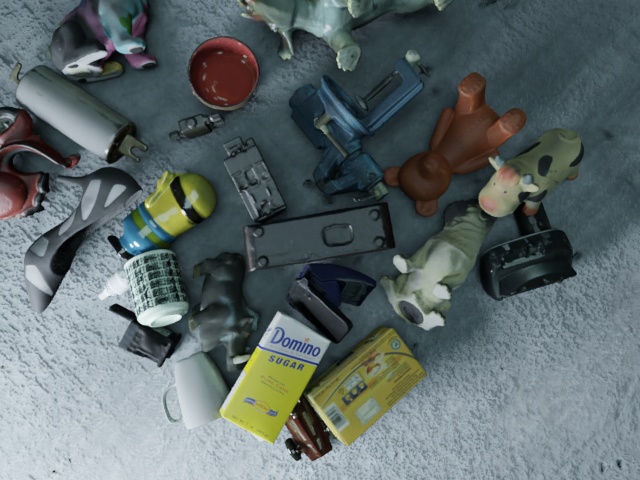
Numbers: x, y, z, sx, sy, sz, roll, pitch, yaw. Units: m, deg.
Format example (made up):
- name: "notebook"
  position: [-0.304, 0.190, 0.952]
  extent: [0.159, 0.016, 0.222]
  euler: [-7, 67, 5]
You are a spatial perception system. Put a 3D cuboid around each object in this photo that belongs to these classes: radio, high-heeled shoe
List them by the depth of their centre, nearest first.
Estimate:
- name: "radio"
  position: [-0.002, -0.003, 0.828]
  extent: [0.230, 0.131, 0.073]
  euler: [-11, 89, -1]
- name: "high-heeled shoe"
  position: [-0.361, 0.005, 0.832]
  extent: [0.145, 0.086, 0.248]
  euler: [13, 95, 8]

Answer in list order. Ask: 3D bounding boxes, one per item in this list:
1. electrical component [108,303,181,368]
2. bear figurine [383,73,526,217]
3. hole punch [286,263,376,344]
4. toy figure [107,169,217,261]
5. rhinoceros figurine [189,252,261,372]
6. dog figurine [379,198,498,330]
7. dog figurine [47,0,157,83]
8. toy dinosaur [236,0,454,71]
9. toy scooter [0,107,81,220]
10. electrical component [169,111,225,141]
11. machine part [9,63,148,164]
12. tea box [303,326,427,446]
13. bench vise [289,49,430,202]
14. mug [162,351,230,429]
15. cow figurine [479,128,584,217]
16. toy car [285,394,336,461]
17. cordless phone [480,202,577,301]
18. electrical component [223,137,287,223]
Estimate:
- name: "electrical component"
  position: [-0.286, 0.149, 0.853]
  extent: [0.119, 0.075, 0.047]
  euler: [27, 90, -5]
- name: "bear figurine"
  position: [0.200, -0.139, 0.835]
  extent: [0.196, 0.132, 0.120]
  euler: [-40, 78, -6]
- name: "hole punch"
  position: [0.017, 0.084, 0.835]
  extent: [0.116, 0.142, 0.092]
  euler: [38, 68, 6]
- name: "toy figure"
  position: [-0.243, -0.034, 0.848]
  extent: [0.180, 0.082, 0.089]
  euler: [-43, 86, -2]
- name: "rhinoceros figurine"
  position: [-0.152, 0.114, 0.861]
  extent: [0.112, 0.073, 0.190]
  euler: [-4, 89, -12]
- name: "dog figurine"
  position: [0.202, 0.037, 0.863]
  extent: [0.121, 0.172, 0.190]
  euler: [42, 58, 13]
- name: "dog figurine"
  position: [-0.337, -0.372, 0.833]
  extent: [0.192, 0.108, 0.219]
  euler: [-12, 87, 2]
- name: "toy dinosaur"
  position: [0.065, -0.383, 0.828]
  extent: [0.405, 0.131, 0.192]
  euler: [-30, 48, -17]
- name: "toy scooter"
  position: [-0.460, -0.108, 0.847]
  extent: [0.135, 0.075, 0.183]
  euler: [16, 98, -20]
- name: "electrical component"
  position: [-0.199, -0.180, 0.855]
  extent: [0.094, 0.063, 0.021]
  euler: [-18, 91, 0]
- name: "machine part"
  position: [-0.382, -0.196, 0.845]
  extent: [0.243, 0.079, 0.079]
  euler: [32, 90, -2]
- name: "tea box"
  position: [0.070, 0.224, 0.845]
  extent: [0.170, 0.068, 0.098]
  euler: [-36, 92, -16]
- name: "bench vise"
  position: [0.071, -0.183, 0.823]
  extent: [0.240, 0.129, 0.224]
  euler: [-40, 72, 18]
- name: "mug"
  position: [-0.200, 0.239, 0.859]
  extent: [0.110, 0.080, 0.107]
  euler: [-20, 81, 5]
- name: "cow figurine"
  position: [0.320, -0.101, 0.812]
  extent: [0.195, 0.127, 0.086]
  euler: [-36, 58, -15]
- name: "toy car"
  position: [-0.045, 0.266, 0.872]
  extent: [0.089, 0.053, 0.202]
  euler: [-29, 90, -4]
- name: "cordless phone"
  position: [0.318, -0.006, 0.871]
  extent: [0.147, 0.088, 0.184]
  euler: [-16, 80, 0]
- name: "electrical component"
  position: [-0.103, -0.093, 0.833]
  extent: [0.058, 0.115, 0.134]
  euler: [-27, 91, -5]
